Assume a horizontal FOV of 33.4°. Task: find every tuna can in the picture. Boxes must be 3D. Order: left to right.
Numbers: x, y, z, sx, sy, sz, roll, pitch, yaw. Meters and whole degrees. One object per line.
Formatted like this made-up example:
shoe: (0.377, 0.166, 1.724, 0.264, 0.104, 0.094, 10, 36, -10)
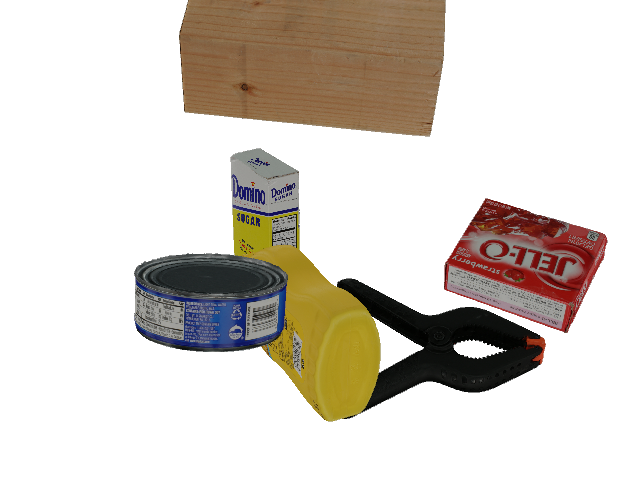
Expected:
tuna can: (-0.062, 0.034, 0.601, 0.086, 0.034, 0.086, 3, 13, -1)

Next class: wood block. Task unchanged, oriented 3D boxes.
wood block: (-0.005, -0.155, 0.879, 0.206, 0.090, 0.091, 6, -38, 1)

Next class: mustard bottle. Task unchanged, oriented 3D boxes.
mustard bottle: (-0.023, 0.057, 0.860, 0.058, 0.096, 0.192, -13, 29, -25)

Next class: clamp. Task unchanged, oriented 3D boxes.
clamp: (0.107, 0.110, 1.020, 0.210, 0.164, 0.036, 6, -43, 8)

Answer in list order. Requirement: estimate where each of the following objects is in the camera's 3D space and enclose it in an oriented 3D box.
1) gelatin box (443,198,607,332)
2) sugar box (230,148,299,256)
gelatin box: (0.137, 0.014, 0.713, 0.089, 0.030, 0.073, 19, 47, 21)
sugar box: (-0.062, -0.005, 1.186, 0.048, 0.176, 0.093, -16, 28, -27)
